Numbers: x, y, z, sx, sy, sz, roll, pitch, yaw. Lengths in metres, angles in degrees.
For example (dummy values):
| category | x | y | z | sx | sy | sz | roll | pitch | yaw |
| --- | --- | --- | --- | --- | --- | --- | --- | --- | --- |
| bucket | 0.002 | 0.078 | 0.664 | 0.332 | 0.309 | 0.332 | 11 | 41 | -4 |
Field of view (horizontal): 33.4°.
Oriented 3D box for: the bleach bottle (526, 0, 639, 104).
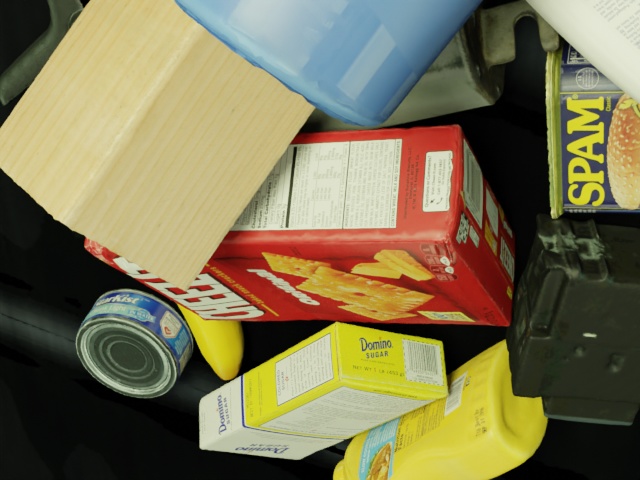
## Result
| category | x | y | z | sx | sy | sz | roll | pitch | yaw |
| --- | --- | --- | --- | --- | --- | --- | --- | --- | --- |
| bleach bottle | 0.161 | -0.104 | 0.495 | 0.103 | 0.068 | 0.251 | -40 | 93 | 20 |

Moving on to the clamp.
| category | x | y | z | sx | sy | sz | roll | pitch | yaw |
| --- | --- | --- | --- | --- | --- | --- | --- | --- | --- |
| clamp | -0.143 | -0.129 | 0.650 | 0.120 | 0.039 | 0.172 | 13 | 125 | 3 |

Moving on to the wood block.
| category | x | y | z | sx | sy | sz | roll | pitch | yaw |
| --- | --- | --- | --- | --- | --- | --- | --- | --- | --- |
| wood block | -0.057 | -0.093 | 0.523 | 0.090 | 0.206 | 0.090 | 35 | -179 | 43 |

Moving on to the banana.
| category | x | y | z | sx | sy | sz | roll | pitch | yaw |
| --- | --- | --- | --- | --- | --- | --- | --- | --- | --- |
| banana | -0.105 | 0.024 | 0.761 | 0.070 | 0.037 | 0.197 | -14 | 121 | 50 |

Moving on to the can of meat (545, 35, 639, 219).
| category | x | y | z | sx | sy | sz | roll | pitch | yaw |
| --- | --- | --- | --- | --- | --- | --- | --- | --- | --- |
| can of meat | 0.167 | -0.061 | 0.576 | 0.084 | 0.057 | 0.102 | 1 | 127 | 17 |

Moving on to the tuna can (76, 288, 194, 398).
| category | x | y | z | sx | sy | sz | roll | pitch | yaw |
| --- | --- | --- | --- | --- | --- | --- | --- | --- | --- |
| tuna can | -0.142 | 0.081 | 0.818 | 0.086 | 0.033 | 0.086 | 10 | 130 | 13 |

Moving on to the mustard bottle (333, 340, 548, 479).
| category | x | y | z | sx | sy | sz | roll | pitch | yaw |
| --- | --- | --- | --- | --- | --- | --- | --- | --- | --- |
| mustard bottle | 0.071 | 0.146 | 0.749 | 0.058 | 0.096 | 0.192 | 40 | 130 | -15 |

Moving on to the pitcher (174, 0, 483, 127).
| category | x | y | z | sx | sy | sz | roll | pitch | yaw |
| --- | --- | --- | --- | --- | --- | --- | --- | --- | --- |
| pitcher | 0.038 | -0.174 | 0.398 | 0.149 | 0.144 | 0.243 | 42 | 103 | 29 |

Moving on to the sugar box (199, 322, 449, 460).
| category | x | y | z | sx | sy | sz | roll | pitch | yaw |
| --- | --- | --- | --- | --- | --- | --- | --- | --- | --- |
| sugar box | -0.003 | 0.109 | 0.744 | 0.093 | 0.048 | 0.177 | 14 | 152 | -33 |

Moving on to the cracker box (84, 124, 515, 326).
| category | x | y | z | sx | sy | sz | roll | pitch | yaw |
| --- | --- | --- | --- | --- | --- | --- | --- | --- | --- |
| cracker box | -0.004 | 0.001 | 0.631 | 0.214 | 0.072 | 0.164 | -1 | 160 | 20 |
